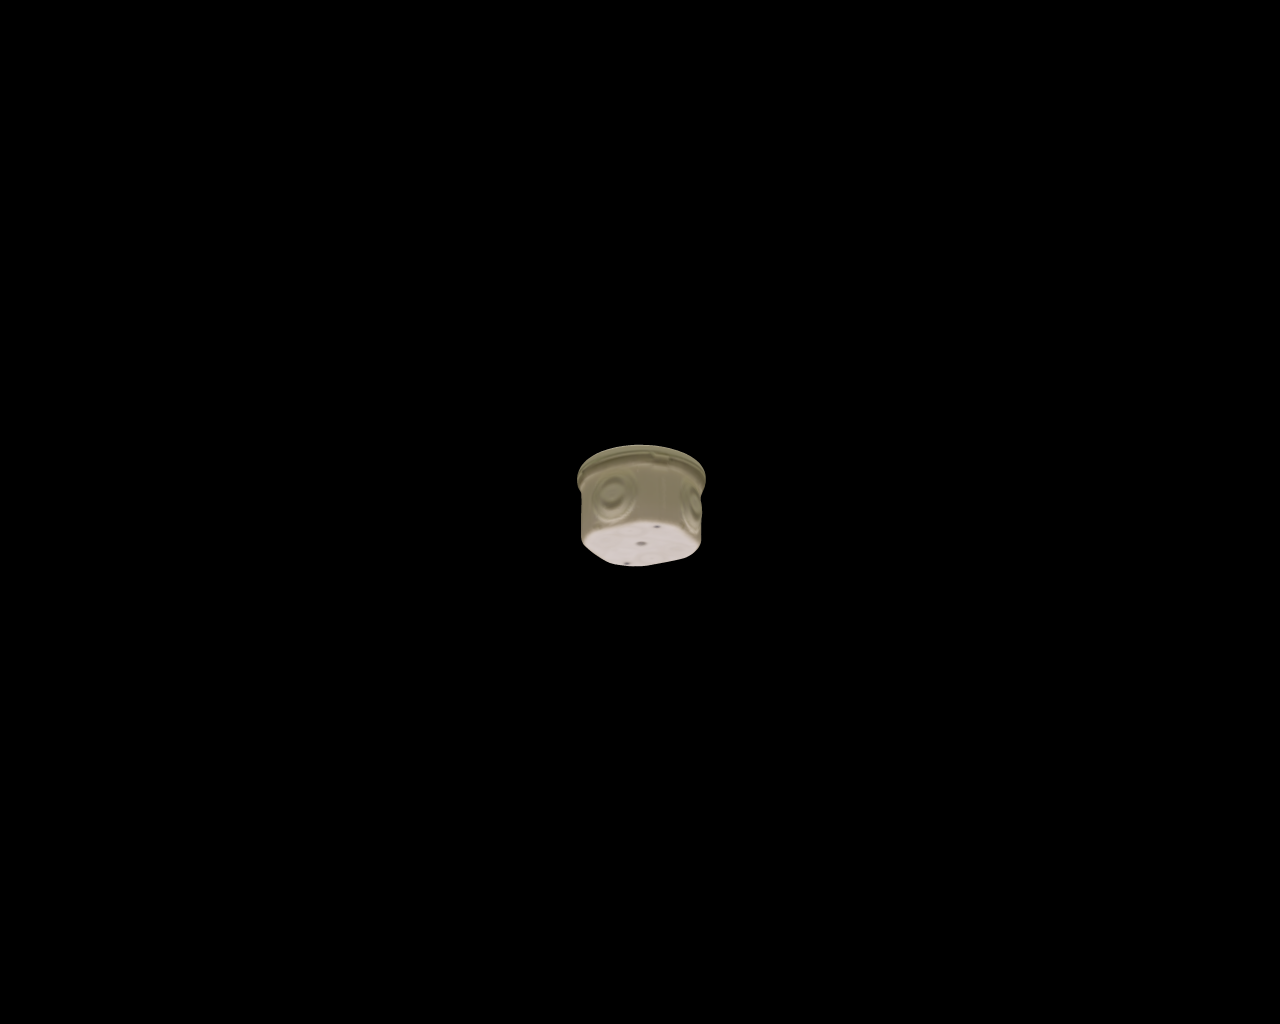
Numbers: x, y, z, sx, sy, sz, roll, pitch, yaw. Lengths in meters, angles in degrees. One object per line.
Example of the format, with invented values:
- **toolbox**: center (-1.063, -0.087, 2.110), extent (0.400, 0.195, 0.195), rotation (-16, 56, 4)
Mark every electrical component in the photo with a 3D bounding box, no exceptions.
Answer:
- **electrical component**: center (0.001, -0.003, 0.650), extent (0.080, 0.051, 0.080), rotation (0, -24, 0)
